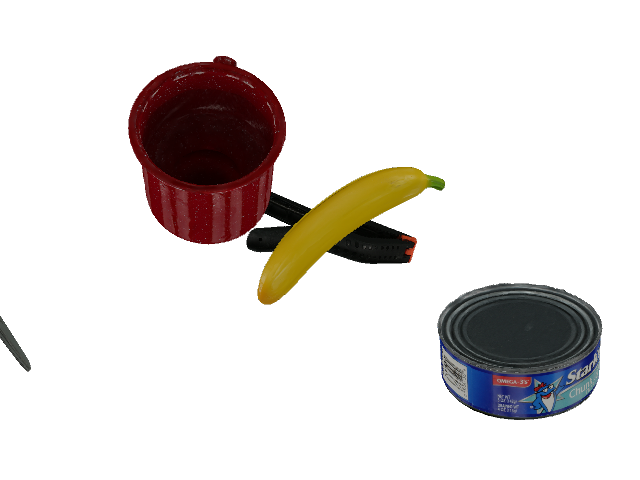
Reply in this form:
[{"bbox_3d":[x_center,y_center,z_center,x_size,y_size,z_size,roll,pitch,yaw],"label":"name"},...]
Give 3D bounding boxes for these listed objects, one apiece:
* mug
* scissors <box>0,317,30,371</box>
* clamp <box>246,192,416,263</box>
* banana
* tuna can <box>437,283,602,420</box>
[{"bbox_3d":[-0.069,-0.060,0.670,0.093,0.117,0.081,6,-28,-2],"label":"mug"},{"bbox_3d":[-0.345,0.034,1.075,0.016,0.201,0.096,-26,27,22],"label":"scissors"},{"bbox_3d":[0.006,-0.006,1.194,0.210,0.036,0.164,14,21,-5],"label":"clamp"},{"bbox_3d":[0.018,-0.011,0.934,0.198,0.069,0.037,-32,42,5],"label":"banana"},{"bbox_3d":[0.107,0.058,0.573,0.086,0.034,0.086,-5,28,2],"label":"tuna can"}]
